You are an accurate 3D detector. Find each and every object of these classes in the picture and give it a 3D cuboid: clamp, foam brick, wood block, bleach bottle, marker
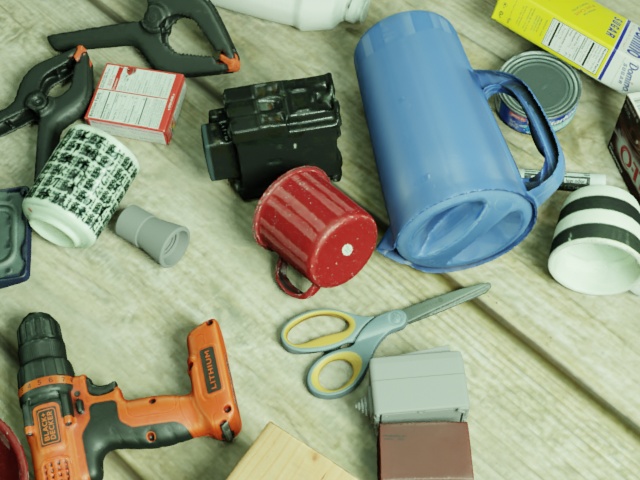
[{"bbox_3d":[-0.181,-0.227,1.135,0.210,0.036,0.165,38,100,8],"label":"clamp"},{"bbox_3d":[0.087,0.187,0.903,0.078,0.051,0.053,-1,60,2],"label":"foam brick"},{"bbox_3d":[-0.062,0.262,0.847,0.090,0.091,0.206,30,67,18],"label":"wood block"},{"bbox_3d":[-0.282,-0.125,1.100,0.120,0.039,0.171,36,73,12],"label":"clamp"},{"bbox_3d":[-0.064,-0.293,1.169,0.251,0.068,0.102,19,66,10],"label":"bleach bottle"},{"bbox_3d":[0.219,-0.060,1.051,0.121,0.020,0.020,5,62,5],"label":"marker"}]

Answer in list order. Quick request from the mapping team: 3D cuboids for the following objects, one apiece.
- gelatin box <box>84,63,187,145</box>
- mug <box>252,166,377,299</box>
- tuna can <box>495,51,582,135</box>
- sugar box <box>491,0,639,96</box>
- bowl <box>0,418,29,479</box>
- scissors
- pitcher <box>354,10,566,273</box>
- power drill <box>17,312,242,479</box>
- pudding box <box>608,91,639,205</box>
[{"bbox_3d":[-0.191,-0.142,1.109,0.089,0.030,0.073,10,63,8],"label":"gelatin box"},{"bbox_3d":[-0.006,0.001,0.984,0.082,0.093,0.117,40,113,37],"label":"mug"},{"bbox_3d":[0.222,-0.149,1.091,0.086,0.034,0.086,-1,61,2],"label":"tuna can"},{"bbox_3d":[0.273,-0.213,1.098,0.176,0.048,0.093,33,38,20],"label":"sugar box"},{"bbox_3d":[-0.319,0.221,0.901,0.162,0.055,0.162,-1,61,2],"label":"bowl"},{"bbox_3d":[0.065,0.093,0.976,0.201,0.016,0.096,-6,63,-1],"label":"scissors"},{"bbox_3d":[0.118,-0.104,1.017,0.149,0.145,0.243,0,56,-21],"label":"pitcher"},{"bbox_3d":[-0.172,0.130,0.945,0.187,0.057,0.184,-15,65,-3],"label":"power drill"},{"bbox_3d":[0.318,-0.074,1.014,0.039,0.090,0.113,-12,61,-6],"label":"pudding box"}]
